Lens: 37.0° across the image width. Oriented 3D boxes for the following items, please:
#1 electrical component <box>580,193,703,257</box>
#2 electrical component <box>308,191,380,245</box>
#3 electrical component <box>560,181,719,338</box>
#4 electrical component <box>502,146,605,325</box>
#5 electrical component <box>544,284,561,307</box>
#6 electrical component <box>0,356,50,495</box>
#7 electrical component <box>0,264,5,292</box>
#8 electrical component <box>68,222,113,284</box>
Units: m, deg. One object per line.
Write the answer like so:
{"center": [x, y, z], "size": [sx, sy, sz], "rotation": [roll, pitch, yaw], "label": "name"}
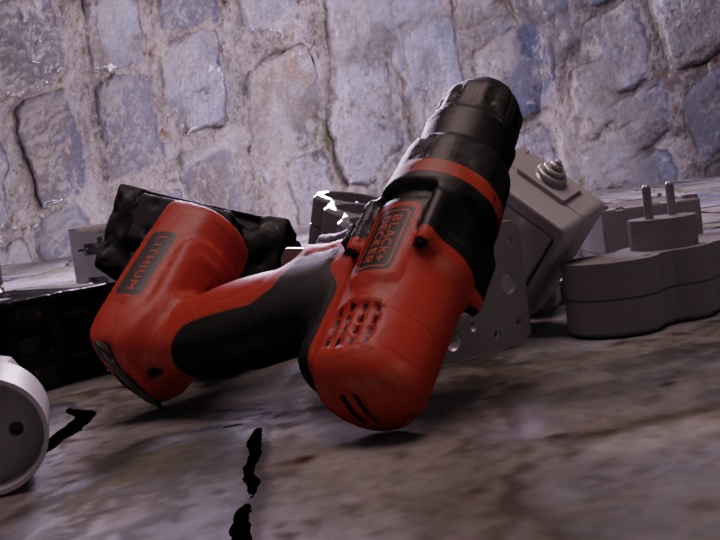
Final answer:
{"center": [0.181, -0.016, 0.706], "size": [0.062, 0.061, 0.096], "rotation": [-7, 5, 0], "label": "electrical component"}
{"center": [0.000, 0.000, 0.649], "size": [0.052, 0.073, 0.138], "rotation": [4, 13, -13], "label": "electrical component"}
{"center": [0.168, -0.012, 0.592], "size": [0.138, 0.073, 0.052], "rotation": [-11, 5, -33], "label": "electrical component"}
{"center": [0.086, -0.020, 0.599], "size": [0.062, 0.096, 0.061], "rotation": [38, 38, 18], "label": "electrical component"}
{"center": [0.078, -0.018, 0.682], "size": [0.100, 0.099, 0.048], "rotation": [-7, -8, 11], "label": "electrical component"}
{"center": [-0.145, 0.059, 0.426], "size": [0.043, 0.043, 0.081], "rotation": [-9, 5, -15], "label": "electrical component"}
{"center": [-0.304, 0.041, 0.736], "size": [0.121, 0.078, 0.063], "rotation": [-9, 21, -22], "label": "electrical component"}
{"center": [-0.167, -0.001, 0.897], "size": [0.062, 0.089, 0.150], "rotation": [-6, 5, 21], "label": "electrical component"}
